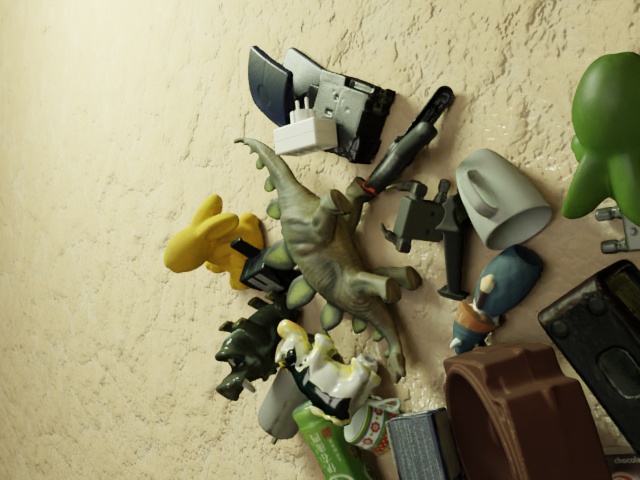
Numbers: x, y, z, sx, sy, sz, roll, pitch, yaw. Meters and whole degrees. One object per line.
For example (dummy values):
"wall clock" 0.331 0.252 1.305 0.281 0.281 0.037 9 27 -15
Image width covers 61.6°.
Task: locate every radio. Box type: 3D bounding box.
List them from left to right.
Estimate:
"radio" 0.314 0.132 0.493 0.073 0.131 0.230 -49 60 35

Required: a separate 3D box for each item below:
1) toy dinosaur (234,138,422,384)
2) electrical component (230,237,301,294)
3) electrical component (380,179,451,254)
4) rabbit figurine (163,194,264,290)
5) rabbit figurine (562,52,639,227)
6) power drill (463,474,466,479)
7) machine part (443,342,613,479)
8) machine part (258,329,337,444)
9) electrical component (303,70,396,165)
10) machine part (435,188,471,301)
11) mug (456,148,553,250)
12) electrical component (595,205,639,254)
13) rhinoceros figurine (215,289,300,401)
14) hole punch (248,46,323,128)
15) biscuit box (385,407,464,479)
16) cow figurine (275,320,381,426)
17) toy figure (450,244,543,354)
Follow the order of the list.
"toy dinosaur" -0.002 -0.002 0.800 0.198 0.105 0.471 -42 66 37
"electrical component" -0.097 0.046 0.886 0.075 0.119 0.048 -26 38 40
"electrical component" 0.124 -0.033 0.705 0.045 0.078 0.102 -138 51 -62
"rabbit figurine" -0.182 0.012 0.927 0.122 0.173 0.162 46 126 36
"rabbit figurine" 0.266 -0.091 0.480 0.121 0.170 0.159 12 85 44
"power drill" 0.210 0.431 0.655 0.232 0.086 0.207 47 115 28
"machine part" 0.204 0.213 0.560 0.201 0.087 0.201 110 145 -79
"machine part" -0.039 0.237 0.870 0.079 0.079 0.243 42 121 33
"electrical component" 0.032 -0.183 0.792 0.134 0.058 0.114 29 110 38
"machine part" 0.168 0.009 0.670 0.039 0.084 0.138 3 108 20
"mug" 0.195 -0.053 0.618 0.080 0.109 0.107 -52 46 38
"electrical component" 0.331 -0.017 0.543 0.094 0.021 0.063 -12 84 42
"rhinoceros figurine" -0.104 0.166 0.854 0.073 0.190 0.112 -23 111 44
"hole punch" -0.064 -0.241 0.859 0.142 0.092 0.115 42 123 29
"biscuit box" 0.137 0.305 0.629 0.063 0.059 0.202 -19 74 28
"cow figurine" -0.007 0.184 0.757 0.168 0.068 0.098 27 76 31
"toy figure" 0.204 0.076 0.642 0.064 0.058 0.154 26 119 -5
